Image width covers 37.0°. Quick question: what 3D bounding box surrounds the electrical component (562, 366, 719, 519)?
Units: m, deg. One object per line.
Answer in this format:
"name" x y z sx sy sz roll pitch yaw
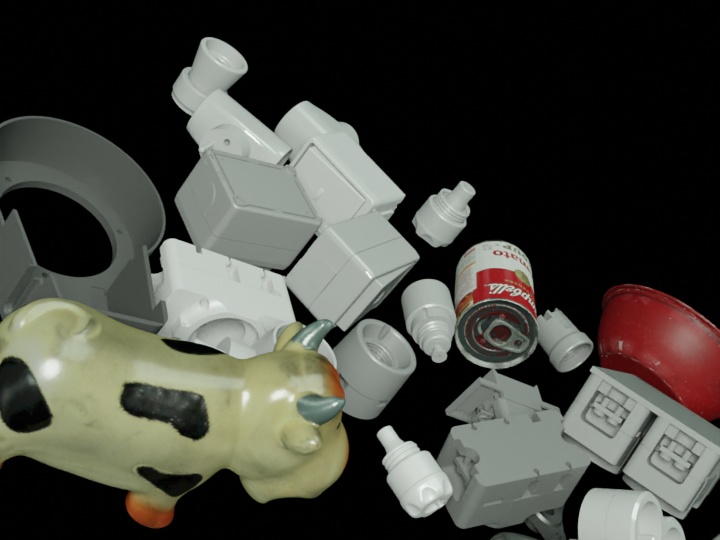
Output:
"electrical component" 0.228 0.132 0.836 0.105 0.060 0.186 34 7 24

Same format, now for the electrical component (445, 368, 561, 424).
"electrical component" 0.110 0.115 0.804 0.081 0.042 0.063 22 35 -28

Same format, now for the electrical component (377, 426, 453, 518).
"electrical component" 0.032 0.128 0.699 0.035 0.035 0.061 2 44 -49

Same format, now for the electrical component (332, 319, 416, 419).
"electrical component" 0.006 0.067 0.743 0.055 0.047 0.055 29 30 -19

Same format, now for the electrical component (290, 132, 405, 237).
"electrical component" -0.015 -0.059 0.885 0.096 0.061 0.061 47 29 14

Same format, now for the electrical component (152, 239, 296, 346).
"electrical component" -0.091 0.027 0.682 0.089 0.050 0.055 20 33 -32

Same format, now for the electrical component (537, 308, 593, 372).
"electrical component" 0.180 0.062 0.966 0.040 0.040 0.046 7 37 -45

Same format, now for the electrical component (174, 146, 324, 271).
"electrical component" -0.078 -0.040 0.782 0.096 0.061 0.061 9 41 -43

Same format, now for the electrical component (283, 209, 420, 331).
"electrical component" 0.000 0.000 0.817 0.061 0.061 0.096 47 29 12

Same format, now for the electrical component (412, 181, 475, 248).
"electrical component" 0.081 -0.054 0.989 0.043 0.062 0.043 29 30 -19

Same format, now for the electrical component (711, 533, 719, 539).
"electrical component" 0.329 0.219 0.877 0.066 0.076 0.047 -7 53 -53

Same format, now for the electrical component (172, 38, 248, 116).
"electrical component" -0.127 -0.160 0.902 0.045 0.055 0.045 30 30 -19

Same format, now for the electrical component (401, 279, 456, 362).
"electrical component" 0.056 0.042 0.846 0.040 0.040 0.078 25 31 -25

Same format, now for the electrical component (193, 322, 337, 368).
"electrical component" -0.067 0.064 0.630 0.079 0.077 0.043 27 31 -21

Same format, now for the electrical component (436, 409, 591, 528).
"electrical component" 0.100 0.137 0.729 0.089 0.055 0.050 -5 45 -27

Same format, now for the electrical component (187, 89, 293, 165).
"electrical component" -0.103 -0.099 0.857 0.077 0.043 0.079 39 28 0

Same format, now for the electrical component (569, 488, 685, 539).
"electrical component" 0.182 0.195 0.747 0.138 0.074 0.052 45 53 -40

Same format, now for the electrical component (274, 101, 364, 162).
"electrical component" -0.026 -0.111 0.964 0.077 0.044 0.079 45 29 9
